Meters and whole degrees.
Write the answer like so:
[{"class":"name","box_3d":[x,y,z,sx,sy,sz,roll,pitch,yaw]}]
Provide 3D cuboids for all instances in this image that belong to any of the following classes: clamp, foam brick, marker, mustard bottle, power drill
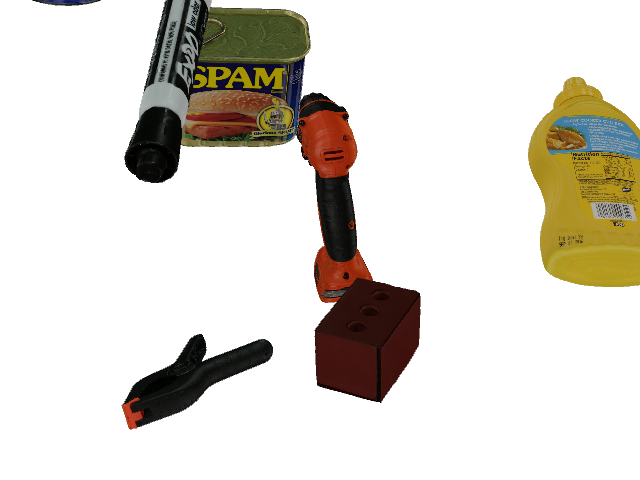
[{"class":"clamp","box_3d":[-0.131,0.143,1.117,0.120,0.039,0.171,-11,19,36]},{"class":"foam brick","box_3d":[0.036,0.071,0.780,0.053,0.051,0.078,12,34,22]},{"class":"marker","box_3d":[-0.057,-0.064,0.409,0.020,0.020,0.121,0,43,2]},{"class":"mustard bottle","box_3d":[0.216,-0.056,0.852,0.096,0.191,0.058,2,-35,-4]},{"class":"power drill","box_3d":[0.009,-0.046,1.064,0.057,0.187,0.184,-9,21,-1]}]

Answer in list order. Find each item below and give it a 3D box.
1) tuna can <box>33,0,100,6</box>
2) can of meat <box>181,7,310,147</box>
[{"class":"tuna can","box_3d":[-0.219,-0.232,0.910,0.086,0.034,0.086,5,35,-4]},{"class":"can of meat","box_3d":[-0.062,-0.114,0.757,0.102,0.057,0.084,0,-43,-7]}]
